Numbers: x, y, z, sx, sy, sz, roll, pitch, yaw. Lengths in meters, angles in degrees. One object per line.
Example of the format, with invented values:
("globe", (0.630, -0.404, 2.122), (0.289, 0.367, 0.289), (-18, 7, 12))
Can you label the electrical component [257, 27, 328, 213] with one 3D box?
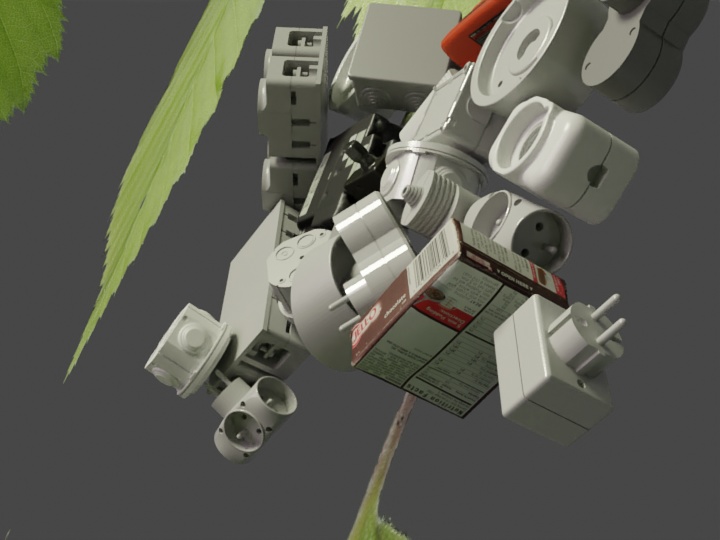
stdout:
("electrical component", (-0.066, -0.140, 1.099), (0.105, 0.060, 0.186), (-86, -1, -48))

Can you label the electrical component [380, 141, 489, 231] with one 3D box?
("electrical component", (0.054, -0.061, 0.817), (0.080, 0.080, 0.051), (-15, 56, 63))

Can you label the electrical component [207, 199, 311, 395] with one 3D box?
("electrical component", (-0.087, 0.035, 1.059), (0.105, 0.060, 0.186), (-48, 25, 35))

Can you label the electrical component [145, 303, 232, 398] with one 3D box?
("electrical component", (-0.159, 0.074, 0.999), (0.080, 0.051, 0.080), (-53, 10, 14))

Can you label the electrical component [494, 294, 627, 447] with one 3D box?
("electrical component", (0.116, 0.043, 0.583), (0.076, 0.047, 0.065), (-48, 25, 34))

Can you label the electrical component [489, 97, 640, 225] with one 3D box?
("electrical component", (0.125, -0.072, 0.688), (0.053, 0.059, 0.095), (-60, 20, 6))

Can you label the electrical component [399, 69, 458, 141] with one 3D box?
("electrical component", (0.074, -0.133, 0.907), (0.081, 0.043, 0.043), (-51, 23, 29))

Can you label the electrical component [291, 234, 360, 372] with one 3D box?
("electrical component", (-0.003, 0.021, 0.829), (0.064, 0.099, 0.099), (-35, 33, 40))

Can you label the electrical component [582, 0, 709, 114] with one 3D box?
("electrical component", (0.175, -0.176, 0.675), (0.138, 0.074, 0.052), (-65, 20, -6))

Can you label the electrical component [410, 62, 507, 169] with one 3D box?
("electrical component", (0.084, -0.112, 0.843), (0.061, 0.061, 0.096), (-66, 13, -11))

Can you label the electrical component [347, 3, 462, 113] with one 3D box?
("electrical component", (0.043, -0.191, 0.982), (0.048, 0.100, 0.099), (75, -154, -60))

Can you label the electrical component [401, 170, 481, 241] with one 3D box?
("electrical component", (0.065, -0.037, 0.757), (0.043, 0.081, 0.043), (-49, 24, 31))

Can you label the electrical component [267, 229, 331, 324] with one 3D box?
("electrical component", (-0.042, 0.006, 0.959), (0.080, 0.051, 0.080), (-17, 38, 14))

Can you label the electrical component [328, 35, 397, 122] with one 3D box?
("electrical component", (0.021, -0.195, 1.086), (0.108, 0.060, 0.108), (-50, 24, 31))

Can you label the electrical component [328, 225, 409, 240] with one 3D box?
("electrical component", (0.000, 0.000, 0.901), (0.050, 0.056, 0.089), (-12, 53, 64))

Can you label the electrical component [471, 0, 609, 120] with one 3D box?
("electrical component", (0.135, -0.148, 0.757), (0.108, 0.060, 0.108), (-50, 24, 31))

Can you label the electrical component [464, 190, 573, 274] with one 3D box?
("electrical component", (0.093, -0.008, 0.704), (0.079, 0.044, 0.077), (-61, 20, 1))

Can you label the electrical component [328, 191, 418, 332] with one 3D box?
("electrical component", (0.013, 0.016, 0.756), (0.074, 0.052, 0.138), (-32, 60, 6))

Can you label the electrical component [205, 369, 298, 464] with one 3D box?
("electrical component", (-0.108, 0.124, 0.977), (0.077, 0.079, 0.044), (-50, -6, 31))
